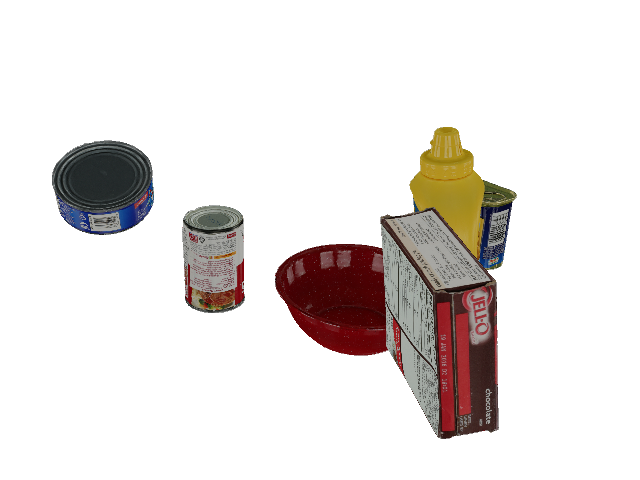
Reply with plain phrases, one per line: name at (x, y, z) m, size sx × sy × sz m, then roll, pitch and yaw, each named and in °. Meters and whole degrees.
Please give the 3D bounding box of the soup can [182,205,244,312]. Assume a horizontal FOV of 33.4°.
soup can at (-0.119, 0.020, 1.189) m, size 0.068 × 0.102 × 0.068 m, roll 1°, pitch 26°, yaw -1°

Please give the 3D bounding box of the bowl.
bowl at (0.035, 0.064, 1.040) m, size 0.162 × 0.055 × 0.162 m, roll 3°, pitch 28°, yaw -2°

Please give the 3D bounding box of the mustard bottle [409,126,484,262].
mustard bottle at (0.101, 0.002, 0.851) m, size 0.058 × 0.192 × 0.096 m, roll -2°, pitch 25°, yaw 2°

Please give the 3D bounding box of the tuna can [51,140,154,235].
tuna can at (-0.188, -0.046, 0.928) m, size 0.086 × 0.086 × 0.034 m, roll 0°, pitch -41°, yaw -3°

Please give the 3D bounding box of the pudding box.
pudding box at (0.065, 0.043, 0.598) m, size 0.039 × 0.090 × 0.113 m, roll -8°, pitch 24°, yaw -11°

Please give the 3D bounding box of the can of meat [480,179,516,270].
can of meat at (0.161, -0.022, 1.181) m, size 0.057 × 0.084 × 0.102 m, roll -17°, pitch 31°, yaw -42°
